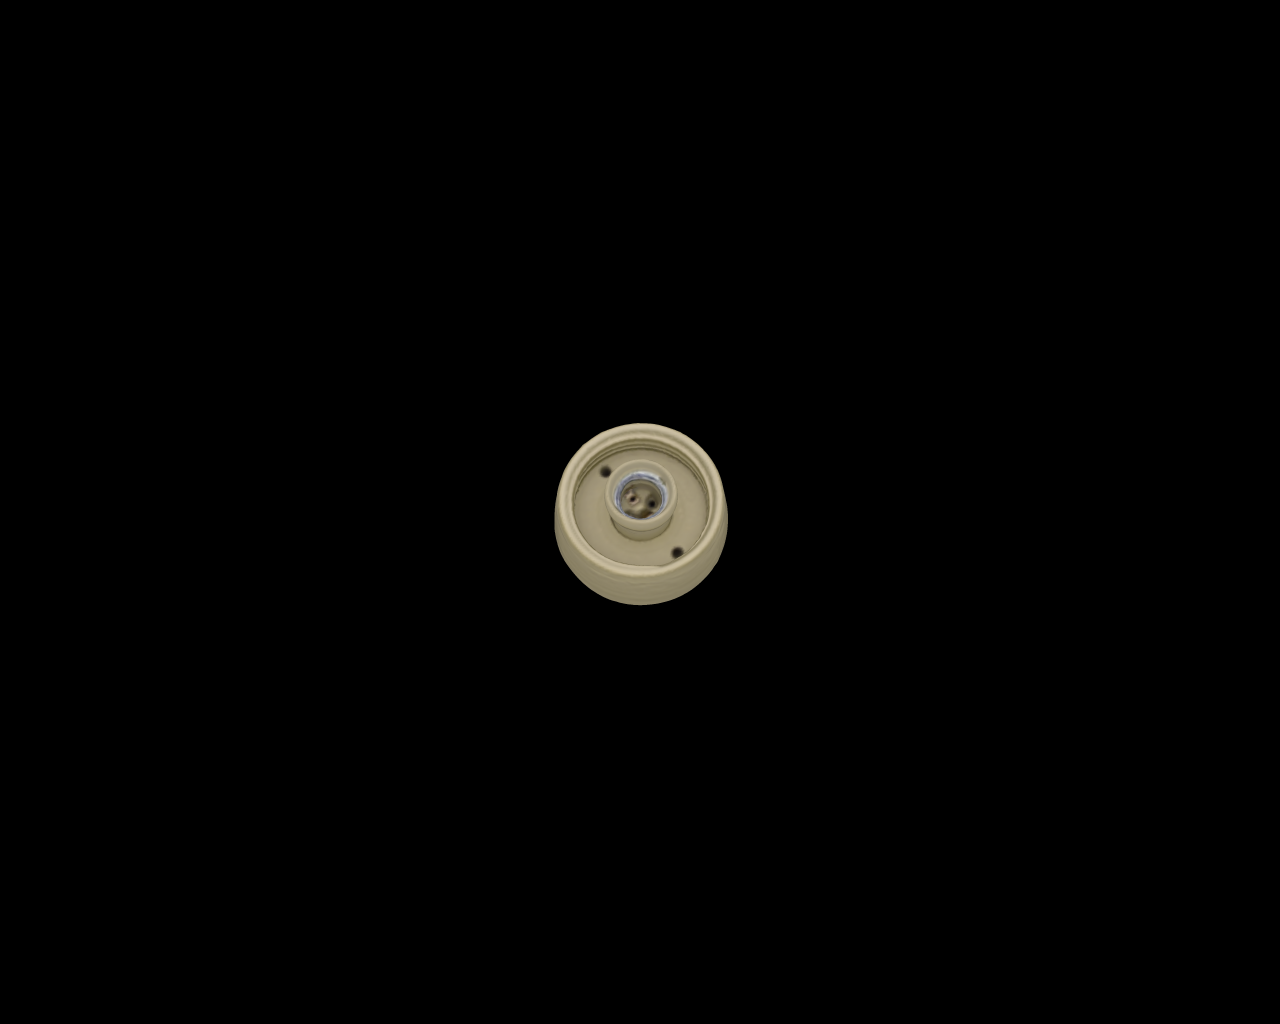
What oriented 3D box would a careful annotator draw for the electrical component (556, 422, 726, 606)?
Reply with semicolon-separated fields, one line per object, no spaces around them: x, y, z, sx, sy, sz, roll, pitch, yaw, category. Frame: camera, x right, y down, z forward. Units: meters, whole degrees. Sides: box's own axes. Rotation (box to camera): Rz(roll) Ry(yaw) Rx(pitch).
0.001;-0.003;0.650;0.108;0.108;0.060;0;-20;0;electrical component
